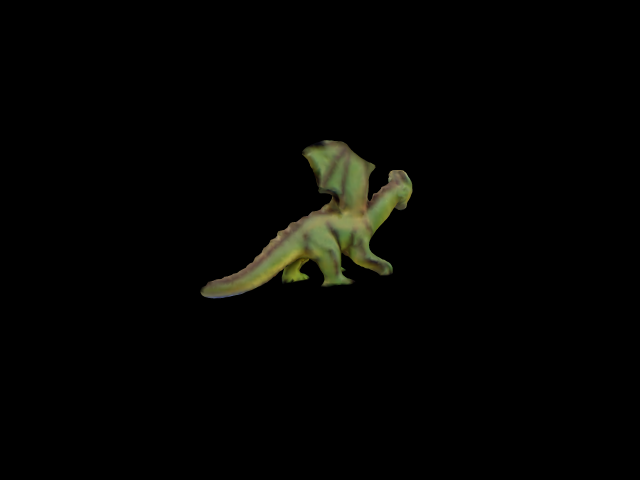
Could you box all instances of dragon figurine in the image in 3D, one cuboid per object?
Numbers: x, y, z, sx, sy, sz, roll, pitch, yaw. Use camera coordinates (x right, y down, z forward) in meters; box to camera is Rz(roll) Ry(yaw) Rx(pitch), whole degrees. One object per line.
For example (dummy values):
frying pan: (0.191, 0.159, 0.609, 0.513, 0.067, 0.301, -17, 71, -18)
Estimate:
dragon figurine: (0.003, -0.043, 0.850, 0.412, 0.241, 0.123, -7, 12, -32)
